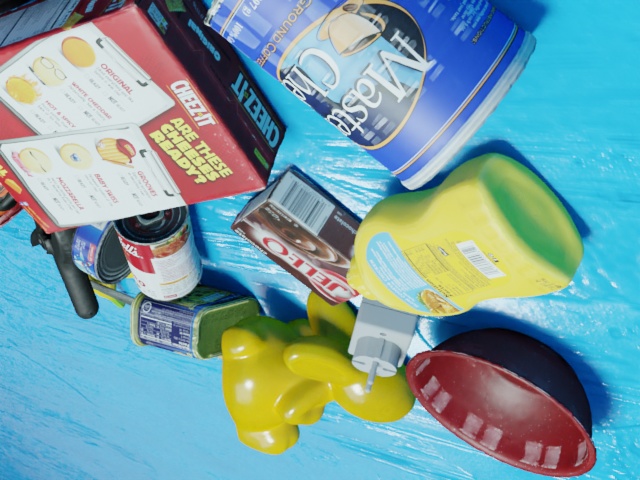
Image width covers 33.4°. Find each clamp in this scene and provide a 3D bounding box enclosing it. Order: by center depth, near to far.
[{"bbox_3d":[-0.255,0.006,1.057,0.120,0.039,0.172,49,157,13],"label":"clamp"}]

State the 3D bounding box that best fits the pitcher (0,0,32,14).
[{"bbox_3d":[-0.273,-0.206,0.736,0.243,0.149,0.145,1,123,44],"label":"pitcher"}]

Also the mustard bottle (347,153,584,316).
[{"bbox_3d":[0.079,0.008,0.722,0.096,0.058,0.192,43,147,-17],"label":"mustard bottle"}]

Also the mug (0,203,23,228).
[{"bbox_3d":[-0.352,-0.058,1.096,0.081,0.093,0.117,52,152,-21],"label":"mug"}]

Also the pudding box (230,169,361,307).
[{"bbox_3d":[-0.006,0.001,0.846,0.113,0.039,0.090,40,153,-10],"label":"pudding box"}]

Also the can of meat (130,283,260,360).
[{"bbox_3d":[-0.119,0.078,1.042,0.084,0.101,0.057,10,103,34],"label":"can of meat"}]

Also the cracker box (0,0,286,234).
[{"bbox_3d":[-0.156,-0.096,0.764,0.214,0.072,0.164,-11,133,30],"label":"cracker box"}]

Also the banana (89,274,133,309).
[{"bbox_3d":[-0.214,0.032,1.147,0.069,0.037,0.198,23,159,-19],"label":"banana"}]

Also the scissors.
[{"bbox_3d":[-0.155,0.078,1.137,0.201,0.016,0.096,32,149,-19],"label":"scissors"}]

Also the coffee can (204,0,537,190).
[{"bbox_3d":[0.026,-0.109,0.557,0.140,0.102,0.103,38,154,-6],"label":"coffee can"}]

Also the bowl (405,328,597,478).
[{"bbox_3d":[0.151,0.119,0.841,0.162,0.055,0.162,27,153,15],"label":"bowl"}]

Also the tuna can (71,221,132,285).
[{"bbox_3d":[-0.195,-0.003,1.006,0.034,0.086,0.086,26,153,20],"label":"tuna can"}]

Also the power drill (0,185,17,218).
[{"bbox_3d":[-0.347,-0.100,0.984,0.185,0.057,0.187,-37,109,27],"label":"power drill"}]

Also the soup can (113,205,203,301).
[{"bbox_3d":[-0.146,0.003,0.979,0.068,0.068,0.102,25,151,19],"label":"soup can"}]
